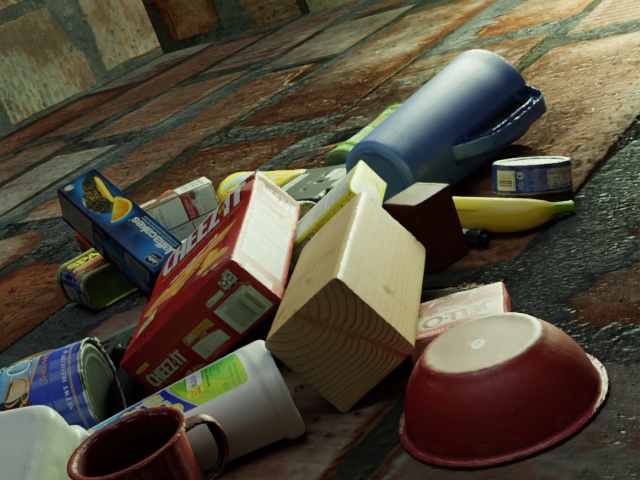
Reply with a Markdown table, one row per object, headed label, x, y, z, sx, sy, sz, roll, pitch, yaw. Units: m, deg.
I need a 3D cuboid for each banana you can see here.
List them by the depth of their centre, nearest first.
| label | x | y | z | sx | sy | sz | roll | pitch | yaw |
| --- | --- | --- | --- | --- | --- | --- | --- | --- | --- |
| banana | 0.171 | -0.027 | 1.138 | 0.069 | 0.037 | 0.198 | 1 | 3 | -42 |

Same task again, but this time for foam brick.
| label | x | y | z | sx | sy | sz | roll | pitch | yaw |
| --- | --- | --- | --- | --- | --- | --- | --- | --- | --- |
| foam brick | 0.109 | -0.013 | 1.090 | 0.051 | 0.078 | 0.053 | -31 | 21 | -30 |

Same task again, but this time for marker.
| label | x | y | z | sx | sy | sz | roll | pitch | yaw |
| --- | --- | --- | --- | --- | --- | --- | --- | --- | --- |
| marker | 0.136 | -0.005 | 1.131 | 0.020 | 0.020 | 0.121 | -32 | 21 | -29 |

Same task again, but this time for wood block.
| label | x | y | z | sx | sy | sz | roll | pitch | yaw |
| --- | --- | --- | --- | --- | --- | --- | --- | --- | --- |
| wood block | 0.029 | 0.047 | 0.943 | 0.090 | 0.091 | 0.206 | -45 | 9 | 21 |

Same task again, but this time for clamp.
| label | x | y | z | sx | sy | sz | roll | pitch | yaw |
| --- | --- | --- | --- | --- | --- | --- | --- | --- | --- |
| clamp | -0.192 | 0.126 | 1.092 | 0.120 | 0.039 | 0.171 | 13 | 34 | 39 |

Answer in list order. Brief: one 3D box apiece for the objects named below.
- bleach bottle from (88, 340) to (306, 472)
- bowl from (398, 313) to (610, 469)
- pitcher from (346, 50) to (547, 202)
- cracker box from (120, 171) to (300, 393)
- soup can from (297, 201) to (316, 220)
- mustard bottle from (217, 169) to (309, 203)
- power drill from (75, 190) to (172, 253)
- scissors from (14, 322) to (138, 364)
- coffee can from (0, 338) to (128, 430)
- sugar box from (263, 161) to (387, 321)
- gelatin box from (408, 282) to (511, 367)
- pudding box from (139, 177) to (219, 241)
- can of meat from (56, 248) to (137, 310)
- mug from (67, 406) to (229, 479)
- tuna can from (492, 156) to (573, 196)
| label | x | y | z | sx | sy | sz | roll | pitch | yaw |
| --- | --- | --- | --- | --- | --- | --- | --- | --- | --- |
| bleach bottle | -0.142 | 0.170 | 0.871 | 0.250 | 0.068 | 0.103 | -25 | 19 | -5 |
| bowl | 0.126 | 0.099 | 0.787 | 0.162 | 0.055 | 0.162 | -19 | 17 | 6 |
| pitcher | 0.151 | -0.125 | 1.295 | 0.242 | 0.145 | 0.149 | -39 | -16 | -35 |
| cracker box | -0.105 | 0.040 | 1.068 | 0.164 | 0.072 | 0.213 | -43 | 17 | 21 |
| soup can | -0.048 | -0.011 | 1.278 | 0.102 | 0.068 | 0.068 | -2 | 26 | 44 |
| mustard bottle | -0.087 | -0.065 | 1.488 | 0.096 | 0.058 | 0.192 | -31 | 20 | -32 |
| power drill | -0.247 | -0.016 | 1.533 | 0.187 | 0.057 | 0.185 | -25 | 14 | -21 |
| scissors | -0.268 | 0.130 | 1.198 | 0.202 | 0.016 | 0.096 | -18 | 20 | 9 |
| coffee can | -0.257 | 0.159 | 0.963 | 0.140 | 0.103 | 0.103 | -19 | 18 | 5 |
| sugar box | -0.007 | 0.002 | 1.121 | 0.176 | 0.048 | 0.093 | -46 | 9 | 23 |
| gelatin box | 0.119 | 0.072 | 0.910 | 0.089 | 0.030 | 0.073 | -17 | 19 | 15 |
| pudding box | -0.182 | -0.020 | 1.413 | 0.113 | 0.090 | 0.039 | -25 | 20 | -13 |
| can of meat | -0.279 | 0.046 | 1.388 | 0.102 | 0.057 | 0.084 | -31 | 23 | -27 |
| mug | -0.118 | 0.176 | 0.791 | 0.117 | 0.081 | 0.093 | -32 | 21 | -29 |
| tuna can | 0.229 | -0.069 | 1.151 | 0.086 | 0.034 | 0.086 | -5 | 9 | 1 |
